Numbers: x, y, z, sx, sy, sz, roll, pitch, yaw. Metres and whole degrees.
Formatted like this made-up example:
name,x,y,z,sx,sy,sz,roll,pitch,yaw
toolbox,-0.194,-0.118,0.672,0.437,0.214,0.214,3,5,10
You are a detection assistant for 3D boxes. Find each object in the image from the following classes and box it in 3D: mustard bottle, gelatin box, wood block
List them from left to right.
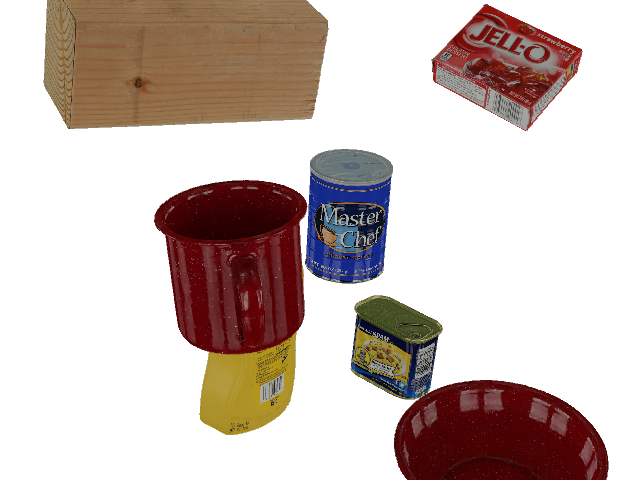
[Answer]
name,x,y,z,sx,sy,sz,roll,pitch,yaw
wood block,-0.109,-0.152,0.863,0.205,0.091,0.090,-5,34,-26
mustard bottle,-0.054,0.061,0.890,0.058,0.192,0.096,22,27,32
gelatin box,0.141,-0.134,0.813,0.089,0.073,0.030,33,-26,23

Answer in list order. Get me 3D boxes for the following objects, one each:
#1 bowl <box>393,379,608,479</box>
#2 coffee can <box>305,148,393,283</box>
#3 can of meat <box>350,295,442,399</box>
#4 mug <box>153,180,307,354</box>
name,x,y,z,sx,sy,sz,roll,pitch,yaw
bowl,0.137,0.179,0.826,0.162,0.055,0.162,0,32,0
coffee can,0.035,-0.031,1.341,0.103,0.140,0.103,2,27,-1
can of meat,0.084,0.123,1.214,0.102,0.084,0.057,26,32,36
mug,-0.049,0.022,0.653,0.093,0.081,0.117,-9,26,-12
